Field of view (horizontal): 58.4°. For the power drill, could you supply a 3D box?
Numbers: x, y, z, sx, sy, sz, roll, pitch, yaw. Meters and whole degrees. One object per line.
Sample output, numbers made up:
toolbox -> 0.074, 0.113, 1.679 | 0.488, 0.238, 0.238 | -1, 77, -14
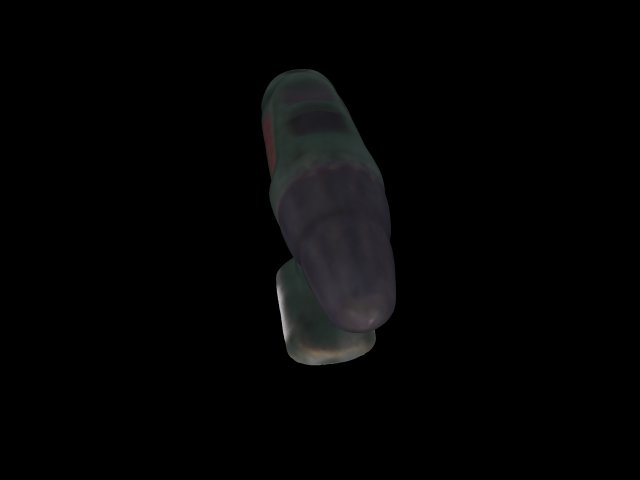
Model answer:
power drill -> 0.004, 0.001, 0.400 | 0.075, 0.208, 0.229 | -9, 54, -6
